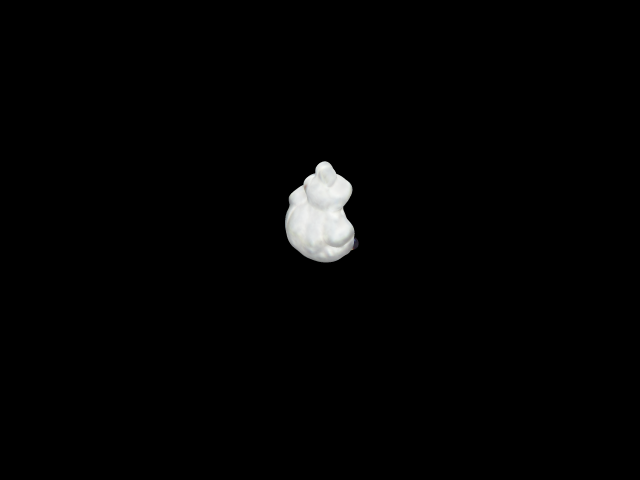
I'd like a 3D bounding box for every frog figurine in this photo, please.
[{"bbox_3d":[0.003,-0.043,0.850,0.123,0.140,0.156,-27,-29,-16],"label":"frog figurine"}]
